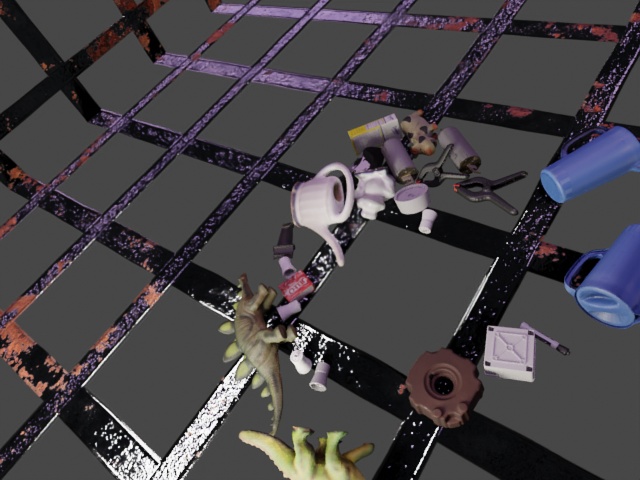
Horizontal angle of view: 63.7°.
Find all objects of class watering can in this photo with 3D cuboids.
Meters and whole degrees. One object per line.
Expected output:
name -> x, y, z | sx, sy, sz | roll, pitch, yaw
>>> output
watering can -> 0.005, -0.083, 1.640 | 0.223, 0.353, 0.103 | -7, -22, 33

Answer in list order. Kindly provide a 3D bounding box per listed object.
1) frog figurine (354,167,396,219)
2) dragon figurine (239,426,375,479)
frog figurine -> 0.177, -0.145, 1.652 | 0.137, 0.160, 0.122 | -5, -3, 4
dragon figurine -> -0.009, 0.549, 1.125 | 0.409, 0.248, 0.120 | -6, -32, 20
